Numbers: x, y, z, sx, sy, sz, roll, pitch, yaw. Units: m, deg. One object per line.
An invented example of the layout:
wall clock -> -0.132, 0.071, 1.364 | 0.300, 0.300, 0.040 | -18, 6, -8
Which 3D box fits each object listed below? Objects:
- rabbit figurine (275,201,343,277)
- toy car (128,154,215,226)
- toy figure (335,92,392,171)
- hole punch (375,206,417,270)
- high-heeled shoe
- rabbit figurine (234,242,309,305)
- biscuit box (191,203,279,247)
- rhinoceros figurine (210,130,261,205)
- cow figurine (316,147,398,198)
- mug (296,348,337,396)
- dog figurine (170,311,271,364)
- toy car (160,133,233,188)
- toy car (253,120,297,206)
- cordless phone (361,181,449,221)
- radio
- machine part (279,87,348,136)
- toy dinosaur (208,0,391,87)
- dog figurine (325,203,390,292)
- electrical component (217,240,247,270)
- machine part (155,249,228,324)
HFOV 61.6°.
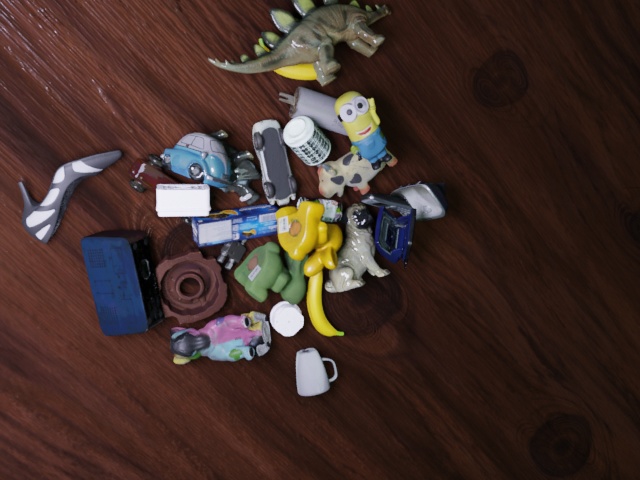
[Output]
rabbit figurine -> -0.003, -0.004, 1.237 | 0.173, 0.122, 0.162 | 10, 62, -54
toy car -> -0.335, -0.113, 1.218 | 0.202, 0.053, 0.089 | 34, 100, -21
toy figure -> 0.095, -0.248, 1.217 | 0.082, 0.089, 0.180 | -43, 118, -19
hole punch -> 0.181, -0.011, 1.294 | 0.092, 0.115, 0.142 | 4, 62, 9
high-heeled shoe -> -0.526, -0.093, 1.158 | 0.249, 0.086, 0.145 | -22, 107, -6
rabbit figurine -> -0.097, 0.084, 1.302 | 0.170, 0.121, 0.159 | 37, 82, -36
biscuit box -> -0.191, -0.037, 1.244 | 0.203, 0.063, 0.059 | -11, 115, -24
rhinoceros figurine -> -0.203, -0.165, 1.233 | 0.112, 0.073, 0.190 | -44, 107, -5
cow figurine -> 0.076, -0.175, 1.302 | 0.195, 0.086, 0.127 | -42, 113, -2
mug -> -0.012, 0.329, 1.368 | 0.110, 0.081, 0.107 | -13, 93, -8
dog figurine -> -0.247, 0.237, 1.280 | 0.219, 0.191, 0.108 | -10, 85, 16
toy car -> -0.255, -0.176, 1.151 | 0.162, 0.109, 0.103 | 23, 94, 24
toy car -> -0.107, -0.180, 1.264 | 0.073, 0.056, 0.201 | -15, 101, -18
cordless phone -> 0.204, -0.101, 1.304 | 0.184, 0.147, 0.088 | 6, 83, -32
radio -> -0.434, 0.093, 1.188 | 0.131, 0.073, 0.229 | -4, 104, 18
machine part -> 0.018, -0.299, 1.267 | 0.243, 0.079, 0.079 | 15, 95, -17
toy dinosaur -> -0.017, -0.448, 1.201 | 0.471, 0.105, 0.198 | -35, 89, -24
dog figurine -> 0.068, 0.019, 1.334 | 0.172, 0.121, 0.190 | -23, 93, -19
electrical component -> -0.205, 0.022, 1.271 | 0.094, 0.021, 0.063 | -61, 145, -20
machine part -> -0.306, 0.107, 1.262 | 0.179, 0.056, 0.179 | -3, 102, -15
